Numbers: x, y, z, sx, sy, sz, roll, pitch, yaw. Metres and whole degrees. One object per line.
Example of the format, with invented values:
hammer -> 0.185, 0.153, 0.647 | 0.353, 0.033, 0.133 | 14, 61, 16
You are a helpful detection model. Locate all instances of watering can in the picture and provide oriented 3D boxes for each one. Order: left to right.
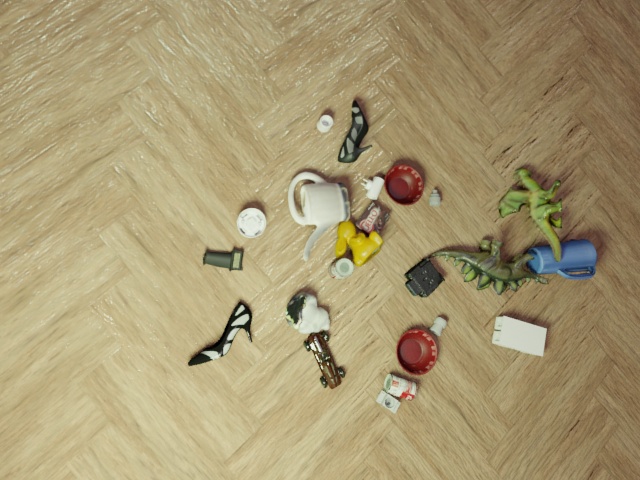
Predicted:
watering can -> 0.006, -0.092, 1.837 | 0.225, 0.354, 0.102 | -5, -25, -13

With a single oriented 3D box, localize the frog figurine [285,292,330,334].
frog figurine -> -0.038, 0.257, 1.788 | 0.122, 0.139, 0.158 | -13, -23, 38

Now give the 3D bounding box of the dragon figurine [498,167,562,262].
dragon figurine -> 0.838, -0.117, 2.054 | 0.243, 0.417, 0.120 | 3, -23, 19
